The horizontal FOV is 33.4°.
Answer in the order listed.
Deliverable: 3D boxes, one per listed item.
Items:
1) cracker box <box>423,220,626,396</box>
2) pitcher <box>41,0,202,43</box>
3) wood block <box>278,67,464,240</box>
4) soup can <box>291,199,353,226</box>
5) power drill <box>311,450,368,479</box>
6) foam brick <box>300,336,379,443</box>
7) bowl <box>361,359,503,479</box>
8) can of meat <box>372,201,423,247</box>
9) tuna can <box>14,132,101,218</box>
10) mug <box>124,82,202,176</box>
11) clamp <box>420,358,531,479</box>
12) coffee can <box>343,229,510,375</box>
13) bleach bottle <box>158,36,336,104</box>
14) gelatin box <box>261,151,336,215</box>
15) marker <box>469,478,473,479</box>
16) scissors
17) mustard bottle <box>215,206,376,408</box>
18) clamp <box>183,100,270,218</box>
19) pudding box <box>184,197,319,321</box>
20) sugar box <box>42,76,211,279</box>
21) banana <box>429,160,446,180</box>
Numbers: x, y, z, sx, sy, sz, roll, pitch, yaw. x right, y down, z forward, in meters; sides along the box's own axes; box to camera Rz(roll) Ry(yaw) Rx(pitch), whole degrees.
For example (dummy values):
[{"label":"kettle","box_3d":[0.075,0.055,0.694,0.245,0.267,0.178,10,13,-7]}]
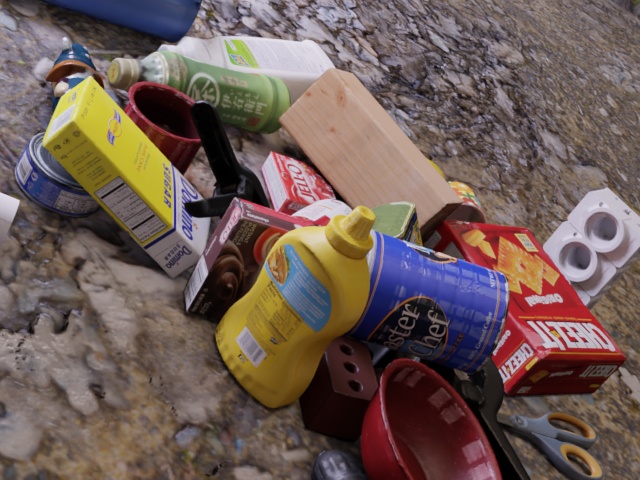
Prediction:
[{"label":"cracker box","box_3d":[0.229,0.075,1.227,0.163,0.072,0.214,5,41,-41]},{"label":"pitcher","box_3d":[-0.258,-0.322,1.250,0.242,0.149,0.145,9,58,-33]},{"label":"wood block","box_3d":[0.059,-0.091,1.236,0.206,0.090,0.090,50,18,10]},{"label":"soup can","box_3d":[-0.007,0.001,1.095,0.068,0.069,0.102,41,29,10]},{"label":"power drill","box_3d":[-0.013,0.225,0.769,0.187,0.057,0.184,10,35,-36]},{"label":"foam brick","box_3d":[0.015,0.129,0.946,0.053,0.051,0.078,19,33,-26]},{"label":"bowl","box_3d":[0.084,0.181,0.880,0.162,0.055,0.162,39,30,-28]},{"label":"can of meat","box_3d":[0.077,0.016,1.127,0.057,0.084,0.102,-4,24,18]},{"label":"tuna can","box_3d":[-0.235,-0.061,0.987,0.086,0.034,0.086,26,30,-17]},{"label":"mug","box_3d":[-0.158,-0.100,1.075,0.093,0.082,0.117,43,31,14]},{"label":"clamp","box_3d":[0.146,0.164,1.029,0.164,0.036,0.210,31,38,-12]},{"label":"coffee can","box_3d":[0.091,0.057,0.997,0.140,0.103,0.103,18,32,-11]},{"label":"bleach bottle","box_3d":[-0.095,-0.219,1.339,0.250,0.068,0.103,1,43,-42]},{"label":"gelatin box","box_3d":[-0.021,-0.055,1.203,0.073,0.030,0.089,16,34,-30]},{"label":"marker","box_3d":[0.128,0.235,0.912,0.020,0.020,0.121,27,45,-13]},{"label":"scissors","box_3d":[0.212,0.203,1.077,0.201,0.016,0.096,11,39,-33]},{"label":"mustard bottle","box_3d":[-0.012,0.046,0.896,0.058,0.192,0.096,-4,47,-49]},{"label":"clamp","box_3d":[-0.087,-0.057,1.040,0.171,0.039,0.120,44,46,-65]},{"label":"pudding box","box_3d":[-0.060,0.025,0.960,0.089,0.114,0.039,18,30,-28]},{"label":"sugar box","box_3d":[-0.170,-0.056,0.971,0.176,0.048,0.093,46,23,-26]},{"label":"banana","box_3d":[0.100,-0.089,1.371,0.197,0.037,0.070,8,39,-39]}]
